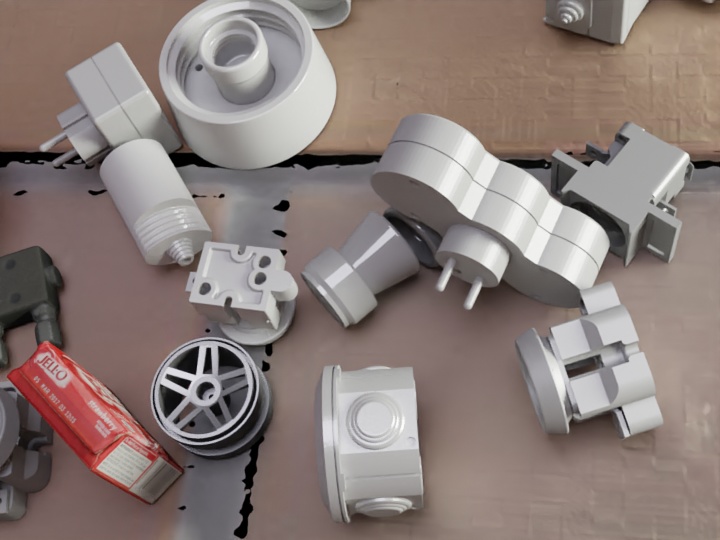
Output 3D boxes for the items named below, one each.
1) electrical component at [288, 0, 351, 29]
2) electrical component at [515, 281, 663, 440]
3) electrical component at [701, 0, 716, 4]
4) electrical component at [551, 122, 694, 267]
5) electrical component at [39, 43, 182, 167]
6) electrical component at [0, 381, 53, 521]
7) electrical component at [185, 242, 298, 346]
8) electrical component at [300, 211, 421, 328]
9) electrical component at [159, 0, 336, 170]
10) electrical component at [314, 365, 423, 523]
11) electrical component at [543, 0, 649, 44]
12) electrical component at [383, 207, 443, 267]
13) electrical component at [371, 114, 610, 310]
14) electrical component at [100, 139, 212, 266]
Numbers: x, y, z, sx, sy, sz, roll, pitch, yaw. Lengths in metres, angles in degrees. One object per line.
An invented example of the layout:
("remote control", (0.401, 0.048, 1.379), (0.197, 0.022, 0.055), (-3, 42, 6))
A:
("electrical component", (-0.011, -0.205, 0.709), (0.079, 0.044, 0.077), (-5, 65, 8))
("electrical component", (0.116, 0.052, 0.560), (0.057, 0.058, 0.078), (-18, 76, 3))
("electrical component", (0.222, -0.183, 0.655), (0.062, 0.043, 0.043), (29, 74, 19))
("electrical component", (0.150, -0.045, 0.607), (0.081, 0.042, 0.063), (35, 75, 22))
("electrical component", (-0.163, -0.090, 0.673), (0.077, 0.065, 0.047), (-32, 64, -5))
("electrical component", (-0.210, 0.096, 0.602), (0.058, 0.057, 0.078), (-7, 65, 7))
("electrical component", (-0.064, 0.014, 0.612), (0.066, 0.055, 0.048), (6, 67, 13))
("electrical component", (0.000, 0.000, 0.613), (0.055, 0.045, 0.045), (-40, 65, -8))
("electrical component", (-0.074, -0.124, 0.675), (0.108, 0.060, 0.108), (-4, 65, 9))
("electrical component", (0.005, 0.088, 0.553), (0.051, 0.080, 0.080), (-4, 65, 3))
("electrical component", (0.153, -0.186, 0.659), (0.061, 0.061, 0.096), (22, 72, 19))
("electrical component", (0.051, -0.039, 0.624), (0.044, 0.044, 0.065), (38, 73, 23))
("electrical component", (0.064, -0.015, 0.574), (0.138, 0.052, 0.073), (32, 72, -17))
("electrical component", (-0.122, -0.036, 0.653), (0.043, 0.043, 0.081), (-31, 64, -4))
